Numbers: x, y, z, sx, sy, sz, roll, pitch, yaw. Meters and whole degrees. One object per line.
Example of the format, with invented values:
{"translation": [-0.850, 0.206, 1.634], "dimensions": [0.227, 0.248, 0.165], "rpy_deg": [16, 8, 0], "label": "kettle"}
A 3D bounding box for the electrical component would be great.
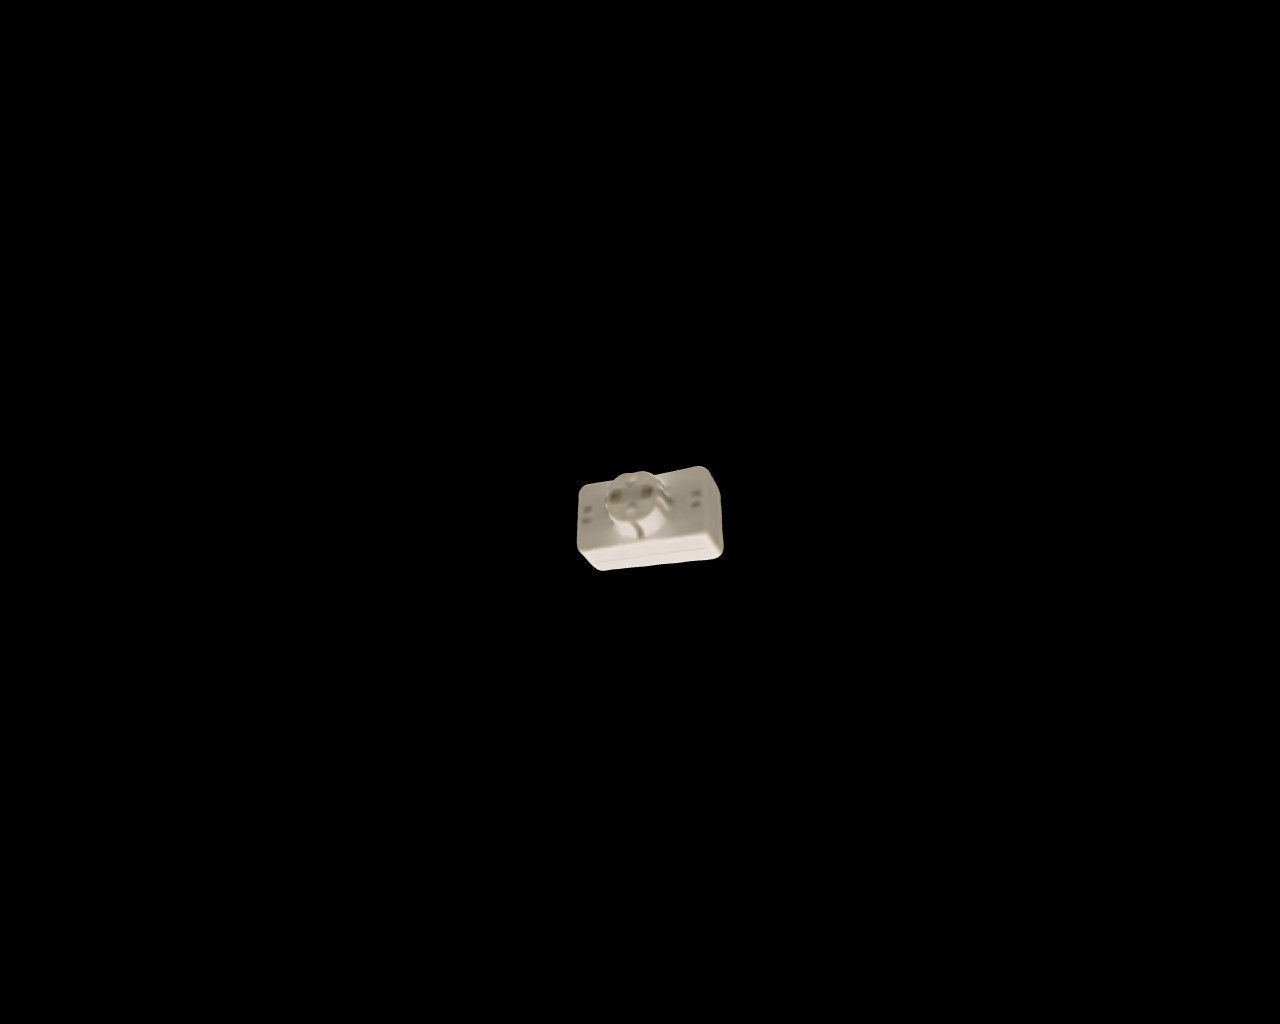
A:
{"translation": [0.001, -0.003, 0.650], "dimensions": [0.083, 0.047, 0.075], "rpy_deg": [-8, -28, 16], "label": "electrical component"}
